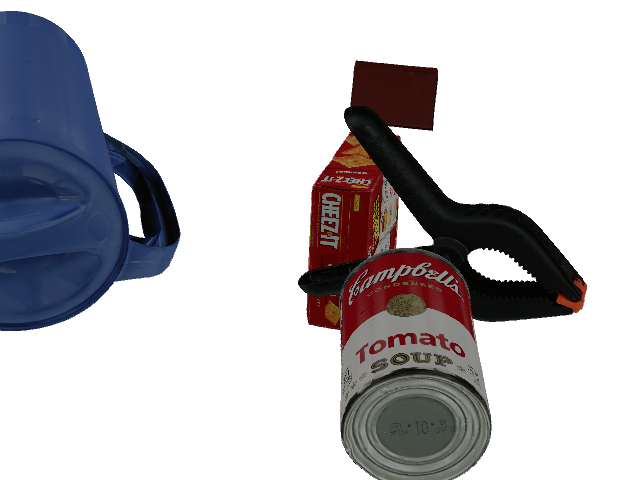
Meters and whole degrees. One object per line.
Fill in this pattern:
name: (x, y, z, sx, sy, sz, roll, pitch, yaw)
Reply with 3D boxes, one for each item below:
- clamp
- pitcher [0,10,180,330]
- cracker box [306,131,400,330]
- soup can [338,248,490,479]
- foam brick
clamp: (0.090, -0.004, 0.765, 0.210, 0.165, 0.036, 15, 35, 12)
pitcher: (-0.194, -0.058, 0.716, 0.145, 0.149, 0.243, -25, 36, 2)
cracker box: (0.040, -0.017, 1.202, 0.072, 0.164, 0.213, 6, 22, 11)
soup can: (0.042, 0.058, 0.508, 0.068, 0.068, 0.102, 0, 31, 1)
foam brick: (0.067, -0.132, 0.972, 0.078, 0.051, 0.053, 6, 17, 4)
